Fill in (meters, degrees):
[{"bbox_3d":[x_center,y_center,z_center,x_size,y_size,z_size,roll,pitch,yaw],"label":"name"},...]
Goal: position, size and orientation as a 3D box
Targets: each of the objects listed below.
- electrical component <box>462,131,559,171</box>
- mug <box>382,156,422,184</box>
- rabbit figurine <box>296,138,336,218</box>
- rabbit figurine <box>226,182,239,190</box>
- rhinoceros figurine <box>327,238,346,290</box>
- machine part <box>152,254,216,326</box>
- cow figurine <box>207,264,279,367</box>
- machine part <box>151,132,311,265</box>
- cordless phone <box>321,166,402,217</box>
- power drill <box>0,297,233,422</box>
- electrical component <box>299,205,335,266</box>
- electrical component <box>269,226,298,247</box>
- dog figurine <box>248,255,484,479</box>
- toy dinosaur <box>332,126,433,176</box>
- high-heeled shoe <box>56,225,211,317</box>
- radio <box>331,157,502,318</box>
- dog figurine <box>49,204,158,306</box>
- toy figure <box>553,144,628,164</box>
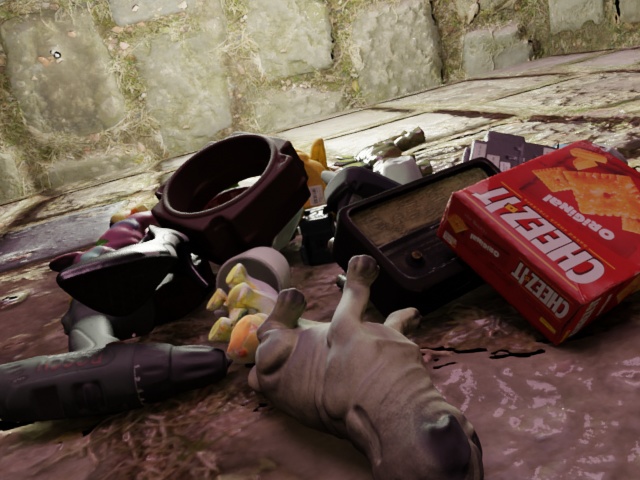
[{"bbox_3d":[0.270,-0.097,0.772,0.134,0.058,0.115,13,49,13],"label":"electrical component"},{"bbox_3d":[0.143,-0.087,0.900,0.081,0.107,0.109,-6,22,18],"label":"mug"},{"bbox_3d":[-0.016,-0.110,1.055,0.122,0.162,0.173,-19,-3,23],"label":"rabbit figurine"},{"bbox_3d":[-0.179,-0.089,1.033,0.159,0.170,0.121,-10,18,10],"label":"rabbit figurine"},{"bbox_3d":[0.097,0.006,0.711,0.112,0.073,0.190,4,25,45],"label":"rhinoceros figurine"},{"bbox_3d":[-0.246,0.070,0.796,0.179,0.056,0.179,-13,17,4],"label":"machine part"},{"bbox_3d":[-0.063,0.093,0.568,0.068,0.098,0.167,-54,21,6],"label":"cow figurine"},{"bbox_3d":[-0.133,-0.070,0.799,0.201,0.087,0.201,18,59,40],"label":"machine part"},{"bbox_3d":[0.071,-0.064,0.853,0.146,0.088,0.184,22,8,-16],"label":"cordless phone"},{"bbox_3d":[-0.223,0.123,0.603,0.232,0.085,0.207,-11,24,-13],"label":"power drill"},{"bbox_3d":[-0.002,-0.002,0.805,0.048,0.074,0.119,-13,14,7],"label":"electrical component"},{"bbox_3d":[-0.080,-0.007,0.956,0.063,0.021,0.094,2,25,41],"label":"electrical component"},{"bbox_3d":[0.017,0.127,0.399,0.172,0.121,0.191,-42,28,22],"label":"dog figurine"},{"bbox_3d":[0.131,-0.155,1.127,0.199,0.105,0.471,-21,9,2],"label":"toy dinosaur"},{"bbox_3d":[-0.230,0.015,0.635,0.145,0.086,0.248,37,8,24],"label":"high-heeled shoe"},{"bbox_3d":[0.141,-0.004,0.621,0.230,0.073,0.131,-22,57,-24],"label":"radio"},{"bbox_3d":[-0.363,0.025,0.936,0.192,0.108,0.219,5,28,41],"label":"dog figurine"},{"bbox_3d":[0.390,-0.101,0.813,0.082,0.089,0.180,-10,10,-5],"label":"toy figure"}]
